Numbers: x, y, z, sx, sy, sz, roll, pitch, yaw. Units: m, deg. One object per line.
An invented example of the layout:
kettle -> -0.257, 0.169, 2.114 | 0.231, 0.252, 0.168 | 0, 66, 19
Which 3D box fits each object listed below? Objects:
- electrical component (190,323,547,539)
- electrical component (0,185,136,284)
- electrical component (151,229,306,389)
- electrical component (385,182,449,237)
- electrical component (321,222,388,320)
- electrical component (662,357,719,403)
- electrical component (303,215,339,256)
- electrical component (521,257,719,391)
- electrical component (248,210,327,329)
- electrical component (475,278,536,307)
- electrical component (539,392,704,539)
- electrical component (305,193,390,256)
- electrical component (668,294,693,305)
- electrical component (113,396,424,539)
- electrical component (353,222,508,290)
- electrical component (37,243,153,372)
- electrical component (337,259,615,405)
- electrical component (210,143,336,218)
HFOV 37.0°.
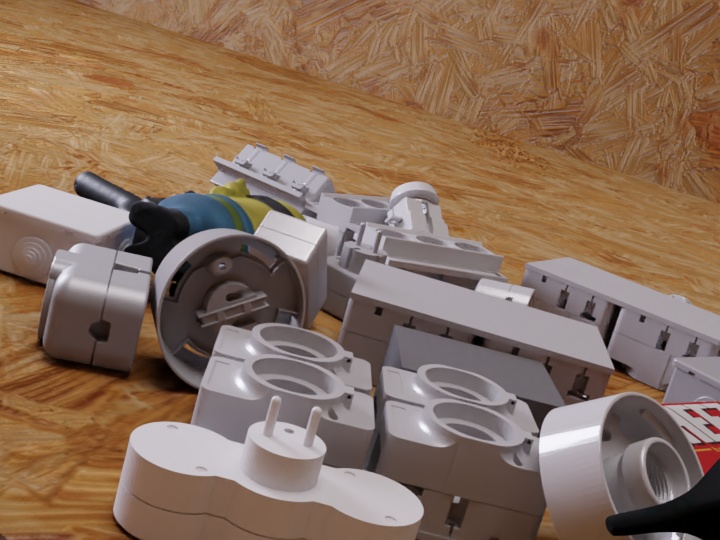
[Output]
electrical component -> 0.005, 0.088, 0.589 | 0.186, 0.060, 0.105 | 15, 14, -5
electrical component -> -0.221, -0.023, 0.792 | 0.100, 0.048, 0.099 | 17, 14, 6
electrical component -> -0.083, 0.023, 0.674 | 0.099, 0.099, 0.064 | 10, 9, -23
electrical component -> 0.053, -0.050, 1.023 | 0.066, 0.048, 0.055 | 13, 56, -31
electrical component -> 0.000, 0.000, 0.887 | 0.066, 0.076, 0.047 | 26, 17, 36
electrical component -> 0.300, 0.109, 0.853 | 0.100, 0.048, 0.100 | 3, 19, -41
electrical component -> -0.060, -0.023, 0.979 | 0.077, 0.043, 0.079 | 14, 14, -9
electrical component -> 0.247, 0.051, 0.994 | 0.186, 0.060, 0.105 | 24, 16, 30
electrical component -> -0.060, 0.015, 0.793 | 0.047, 0.083, 0.075 | 19, 53, 13
electrical component -> 0.121, 0.037, 0.926 | 0.047, 0.055, 0.055 | 16, 14, 15
electrical component -> 0.130, 0.112, 0.545 | 0.099, 0.099, 0.064 | 2, -23, -44
electrical component -> 0.011, -0.038, 1.072 | 0.079, 0.063, 0.121 | 27, 18, 39
electrical component -> 0.311, 0.052, 1.096 | 0.048, 0.048, 0.062 | 27, 25, 37
electrical component -> -0.038, 0.093, 0.492 | 0.138, 0.073, 0.052 | 15, 14, -2
electrical component -> 0.060, 0.002, 0.973 | 0.121, 0.063, 0.079 | 9, 15, -26
electrical component -> -0.166, 0.021, 0.674 | 0.059, 0.053, 0.095 | 13, 14, -12
electrical component -> 0.081, 0.057, 0.788 | 0.186, 0.060, 0.105 | 16, 14, 2
electrical component -> -0.085, -0.081, 1.109 | 0.121, 0.063, 0.078 | 25, -24, 33
